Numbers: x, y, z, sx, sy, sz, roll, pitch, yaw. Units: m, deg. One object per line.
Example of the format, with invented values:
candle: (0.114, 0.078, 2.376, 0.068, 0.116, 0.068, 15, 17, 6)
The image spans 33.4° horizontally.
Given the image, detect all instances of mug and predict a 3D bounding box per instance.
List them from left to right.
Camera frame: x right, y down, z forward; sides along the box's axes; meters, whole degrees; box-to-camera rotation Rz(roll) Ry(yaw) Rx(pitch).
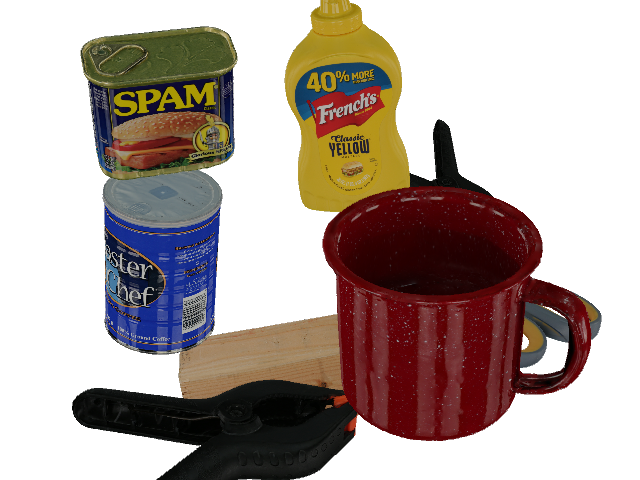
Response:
mug: (0.060, 0.035, 0.468, 0.117, 0.081, 0.093, 10, 34, 20)

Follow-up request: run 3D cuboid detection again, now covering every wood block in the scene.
wood block: (-0.051, 0.155, 1.215, 0.206, 0.091, 0.090, -9, 25, -1)

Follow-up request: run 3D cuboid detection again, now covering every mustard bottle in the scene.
mustard bottle: (0.021, -0.118, 0.883, 0.096, 0.191, 0.058, -5, 32, 5)

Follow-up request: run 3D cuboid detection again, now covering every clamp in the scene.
clamp: (-0.053, 0.120, 0.618, 0.171, 0.039, 0.120, -4, 34, -16)
clamp: (0.127, -0.054, 1.215, 0.164, 0.210, 0.036, -15, -38, -27)

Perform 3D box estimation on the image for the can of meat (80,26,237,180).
can of meat: (-0.109, -0.093, 0.736, 0.102, 0.084, 0.057, -9, 43, -13)

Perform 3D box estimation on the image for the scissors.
scissors: (0.087, 0.036, 0.723, 0.202, 0.016, 0.096, 17, 35, 28)

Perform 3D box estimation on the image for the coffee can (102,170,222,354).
coffee can: (-0.142, 0.016, 0.957, 0.102, 0.140, 0.103, 5, 32, -3)
